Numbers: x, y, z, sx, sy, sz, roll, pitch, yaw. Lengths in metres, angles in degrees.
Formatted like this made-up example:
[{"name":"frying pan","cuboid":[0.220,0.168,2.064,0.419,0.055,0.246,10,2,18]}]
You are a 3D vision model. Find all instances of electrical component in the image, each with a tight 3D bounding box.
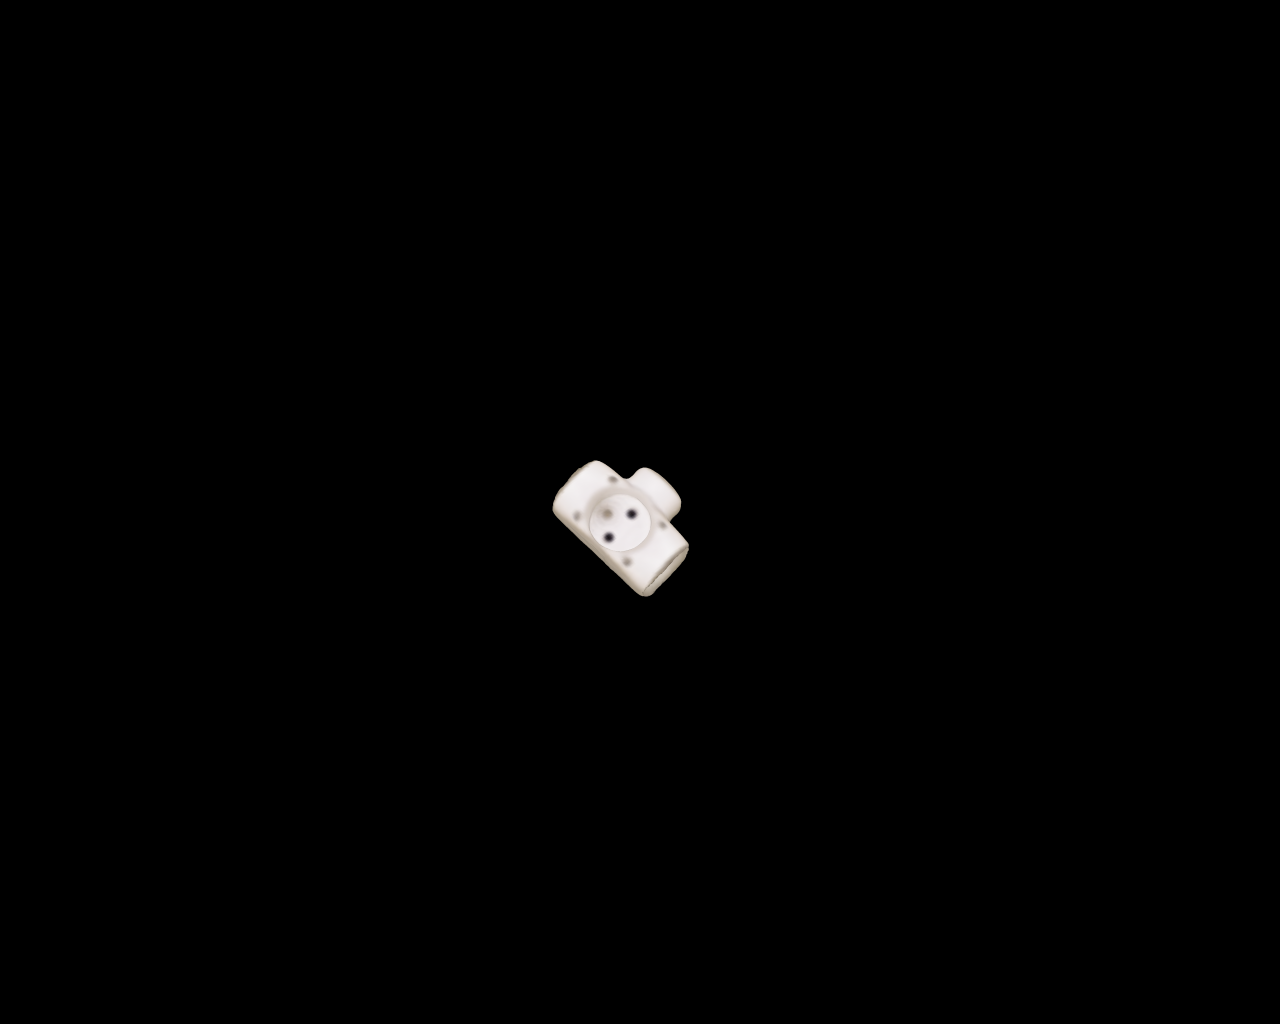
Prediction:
[{"name":"electrical component","cuboid":[0.001,-0.003,0.650,0.077,0.079,0.044,43,-12,11]}]
